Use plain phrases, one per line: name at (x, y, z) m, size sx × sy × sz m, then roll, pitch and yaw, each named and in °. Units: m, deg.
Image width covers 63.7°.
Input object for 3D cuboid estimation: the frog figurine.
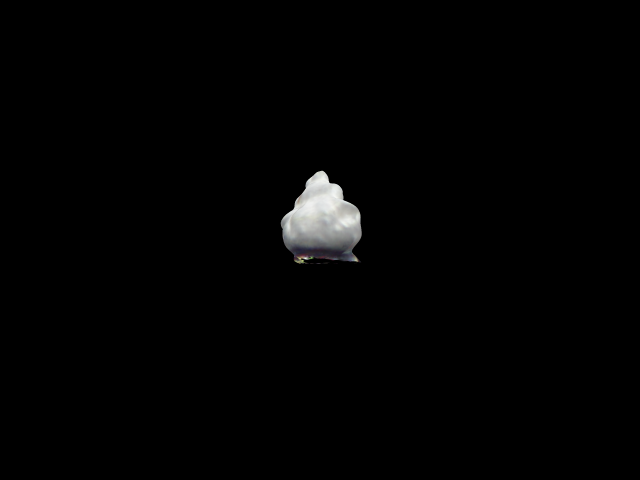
frog figurine at (0.003, -0.043, 0.850) m, size 0.137 × 0.161 × 0.122 m, roll -7°, pitch -12°, yaw 35°
